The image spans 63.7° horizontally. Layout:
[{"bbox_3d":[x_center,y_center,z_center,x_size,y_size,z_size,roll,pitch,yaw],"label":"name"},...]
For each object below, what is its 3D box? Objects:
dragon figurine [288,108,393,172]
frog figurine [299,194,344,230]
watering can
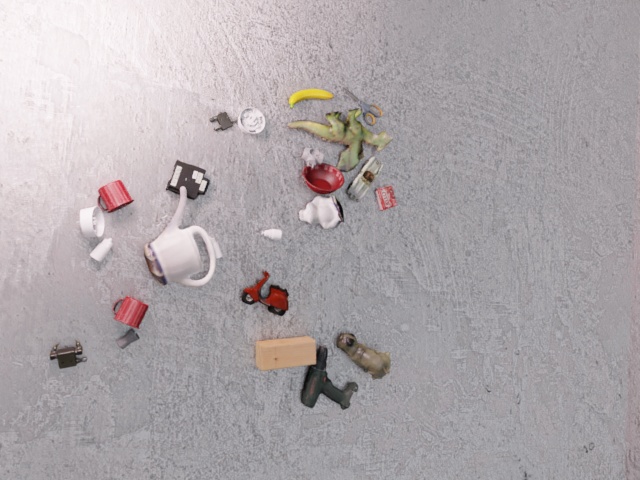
[{"bbox_3d":[0.089,-0.382,2.007,0.412,0.123,0.240,-14,103,-13],"label":"dragon figurine"},{"bbox_3d":[0.006,-0.099,1.973,0.159,0.125,0.136,-19,108,15],"label":"frog figurine"},{"bbox_3d":[-0.488,0.011,1.748,0.226,0.104,0.345,-22,101,-20],"label":"watering can"}]
